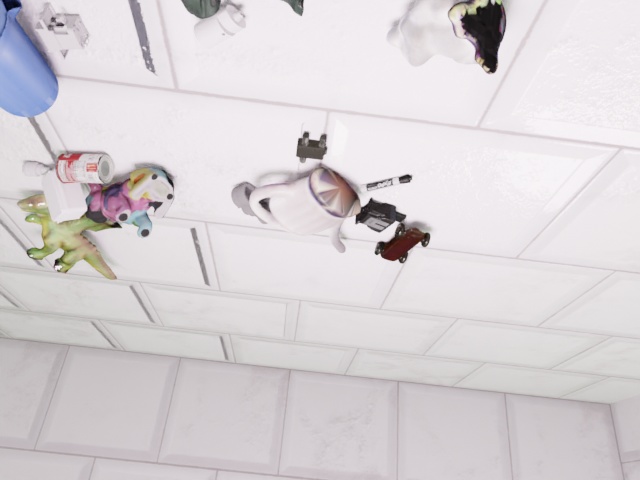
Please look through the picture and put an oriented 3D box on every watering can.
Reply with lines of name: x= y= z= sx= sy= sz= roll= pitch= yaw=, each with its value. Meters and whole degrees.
watering can: x=0.004 y=-0.061 z=1.206 sx=0.222 sy=0.106 sz=0.344 roll=-24 pitch=144 yaw=39

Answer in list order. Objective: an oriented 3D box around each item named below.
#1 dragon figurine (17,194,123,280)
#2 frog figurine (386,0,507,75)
dragon figurine: x=-0.661 y=-0.008 z=1.435 sx=0.241 sy=0.125 sz=0.404 roll=-20 pitch=144 yaw=26
frog figurine: x=0.183 y=-0.308 z=0.752 sx=0.136 sy=0.122 sz=0.161 roll=17 pitch=-174 yaw=-34
